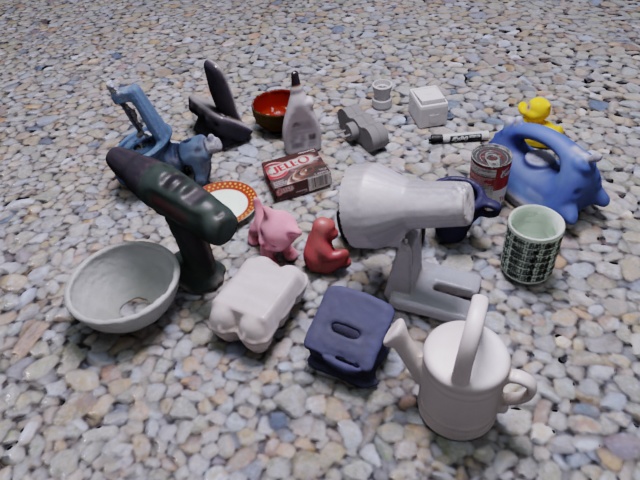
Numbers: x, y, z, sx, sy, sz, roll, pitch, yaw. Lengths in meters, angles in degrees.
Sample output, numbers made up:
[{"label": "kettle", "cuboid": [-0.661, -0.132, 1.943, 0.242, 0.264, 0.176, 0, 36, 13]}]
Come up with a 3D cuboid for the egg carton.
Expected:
[{"label": "egg carton", "cuboid": [-0.089, 0.090, 0.837, 0.107, 0.069, 0.150, 16, 47, 21]}]

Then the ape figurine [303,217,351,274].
[{"label": "ape figurine", "cuboid": [0.008, 0.003, 0.905, 0.076, 0.092, 0.077, -14, 44, -9]}]

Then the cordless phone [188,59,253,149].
[{"label": "cordless phone", "cuboid": [-0.215, -0.294, 1.169, 0.094, 0.185, 0.147, -34, 50, -27]}]

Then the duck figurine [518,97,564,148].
[{"label": "duck figurine", "cuboid": [0.432, -0.238, 1.129, 0.104, 0.086, 0.078, 31, 54, 32]}]

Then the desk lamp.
[{"label": "desk lamp", "cuboid": [0.133, -0.004, 0.814, 0.202, 0.214, 0.118, 13, 46, 18]}]

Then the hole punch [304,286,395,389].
[{"label": "hole punch", "cuboid": [0.041, 0.129, 0.770, 0.108, 0.091, 0.101, 17, 48, 22]}]

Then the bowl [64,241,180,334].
[{"label": "bowl", "cuboid": [-0.286, 0.082, 0.859, 0.167, 0.075, 0.167, -2, 43, 2]}]

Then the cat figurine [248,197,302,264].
[{"label": "cat figurine", "cuboid": [-0.076, -0.020, 0.917, 0.067, 0.118, 0.127, -23, 46, -18]}]

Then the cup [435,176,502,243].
[{"label": "cup", "cuboid": [0.231, -0.040, 0.930, 0.117, 0.095, 0.092, 16, 47, 20]}]

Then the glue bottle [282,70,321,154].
[{"label": "glue bottle", "cuboid": [-0.040, -0.249, 1.116, 0.078, 0.173, 0.037, -10, 44, -6]}]

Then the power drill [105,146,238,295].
[{"label": "power drill", "cuboid": [-0.217, -0.024, 0.867, 0.228, 0.209, 0.076, 23, 50, 26]}]

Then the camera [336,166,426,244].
[{"label": "camera", "cuboid": [0.094, -0.056, 0.954, 0.137, 0.101, 0.143, -15, 44, -11]}]

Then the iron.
[{"label": "iron", "cuboid": [0.375, -0.142, 0.992, 0.119, 0.142, 0.257, -25, 47, -21]}]

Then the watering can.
[{"label": "watering can", "cuboid": [0.161, 0.143, 0.670, 0.172, 0.194, 0.101, -1, 43, 4]}]

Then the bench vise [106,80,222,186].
[{"label": "bench vise", "cuboid": [-0.292, -0.198, 1.049, 0.207, 0.220, 0.121, -13, 44, -9]}]
